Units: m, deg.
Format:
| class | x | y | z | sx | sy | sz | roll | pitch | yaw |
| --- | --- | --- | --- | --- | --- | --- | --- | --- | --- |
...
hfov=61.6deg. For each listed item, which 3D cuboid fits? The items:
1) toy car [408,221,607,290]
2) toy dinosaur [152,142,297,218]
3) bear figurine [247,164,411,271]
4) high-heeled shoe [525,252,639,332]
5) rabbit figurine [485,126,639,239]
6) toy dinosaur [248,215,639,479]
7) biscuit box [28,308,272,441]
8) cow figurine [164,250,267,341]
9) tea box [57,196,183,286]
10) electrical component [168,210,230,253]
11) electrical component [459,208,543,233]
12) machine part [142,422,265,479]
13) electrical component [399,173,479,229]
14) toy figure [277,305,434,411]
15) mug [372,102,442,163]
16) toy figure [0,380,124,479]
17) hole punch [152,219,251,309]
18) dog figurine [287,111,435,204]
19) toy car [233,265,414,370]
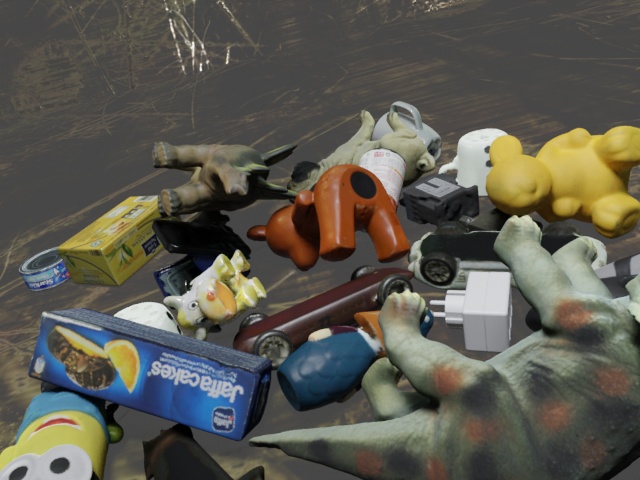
| class | x | y | z | sx | sy | sz | roll | pitch | yaw |
| --- | --- | --- | --- | --- | --- | --- | --- | --- | --- |
| toy car | 0.193 | 0.021 | 0.575 | 0.202 | 0.056 | 0.073 | 1 | 37 | 29 |
| toy dinosaur | -0.135 | -0.086 | 0.768 | 0.198 | 0.105 | 0.472 | -3 | 9 | -17 |
| bear figurine | -0.002 | -0.006 | 0.664 | 0.120 | 0.132 | 0.196 | 5 | -29 | -37 |
| high-heeled shoe | 0.312 | 0.043 | 0.496 | 0.249 | 0.086 | 0.145 | -10 | -11 | -33 |
| rabbit figurine | 0.259 | -0.075 | 0.618 | 0.173 | 0.121 | 0.163 | -12 | 27 | -24 |
| toy dinosaur | 0.138 | 0.105 | 0.358 | 0.405 | 0.131 | 0.192 | -40 | 42 | 11 |
| biscuit box | -0.146 | 0.113 | 0.474 | 0.203 | 0.059 | 0.063 | 13 | -2 | 10 |
| cow figurine | -0.120 | 0.065 | 0.578 | 0.098 | 0.068 | 0.167 | -32 | 0 | 5 |
| tea box | -0.304 | -0.003 | 0.839 | 0.098 | 0.068 | 0.170 | 1 | 33 | 28 |
| electrical component | -0.185 | -0.016 | 0.839 | 0.078 | 0.045 | 0.102 | -34 | 16 | 26 |
| electrical component | 0.222 | -0.019 | 0.669 | 0.063 | 0.021 | 0.094 | -28 | 30 | -25 |
| machine part | -0.090 | 0.193 | 0.412 | 0.084 | 0.039 | 0.139 | -41 | 38 | -26 |
| electrical component | 0.155 | -0.057 | 0.745 | 0.075 | 0.047 | 0.119 | -23 | 30 | -16 |
| toy figure | 0.036 | 0.099 | 0.493 | 0.154 | 0.064 | 0.058 | -24 | 32 | -22 |
| mug | 0.154 | -0.176 | 0.912 | 0.081 | 0.109 | 0.107 | -26 | 43 | -33 |
| toy figure | -0.212 | 0.180 | 0.447 | 0.082 | 0.089 | 0.180 | -29 | 21 | -9 |
| hole punch | -0.160 | 0.030 | 0.712 | 0.116 | 0.092 | 0.142 | 1 | 16 | -29 |
| dog figurine | 0.060 | -0.096 | 0.832 | 0.190 | 0.121 | 0.173 | -43 | 33 | -20 |
| toy car | 0.007 | 0.079 | 0.558 | 0.202 | 0.053 | 0.089 | -21 | 8 | -17 |
